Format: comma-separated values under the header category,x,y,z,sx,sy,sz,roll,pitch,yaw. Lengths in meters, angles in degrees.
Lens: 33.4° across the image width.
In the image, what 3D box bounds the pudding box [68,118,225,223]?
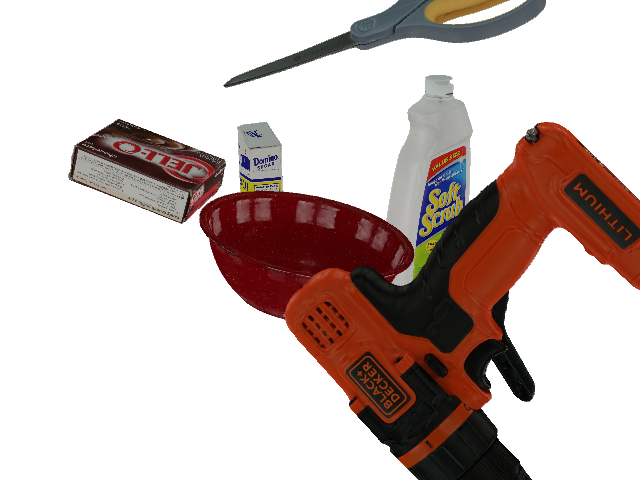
category,x,y,z,sx,sy,sz,roll,pitch,yaw
pudding box,-0.151,-0.063,0.943,0.113,0.039,0.090,19,24,7

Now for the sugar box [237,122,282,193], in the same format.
category,x,y,z,sx,sy,sz,roll,pitch,yaw
sugar box,-0.074,-0.049,1.323,0.048,0.176,0.093,-9,25,-11

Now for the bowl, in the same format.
category,x,y,z,sx,sy,sz,roll,pitch,yaw
bowl,-0.014,0.017,0.797,0.162,0.055,0.162,10,21,-4

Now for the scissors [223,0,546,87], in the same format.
category,x,y,z,sx,sy,sz,roll,pitch,yaw
scissors,0.039,-0.143,0.665,0.202,0.096,0.016,-6,-41,21

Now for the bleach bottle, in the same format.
category,x,y,z,sx,sy,sz,roll,pitch,yaw
bleach bottle,0.118,-0.058,1.193,0.102,0.251,0.068,-10,23,-27

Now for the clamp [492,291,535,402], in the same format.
category,x,y,z,sx,sy,sz,roll,pitch,yaw
clamp,0.132,0.078,0.967,0.120,0.171,0.039,-14,1,-37

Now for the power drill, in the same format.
category,x,y,z,sx,sy,sz,roll,pitch,yaw
power drill,0.099,0.047,0.557,0.188,0.184,0.057,-44,-4,14
